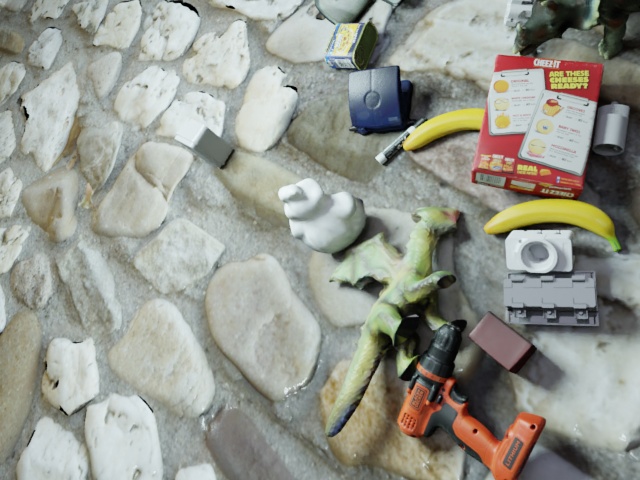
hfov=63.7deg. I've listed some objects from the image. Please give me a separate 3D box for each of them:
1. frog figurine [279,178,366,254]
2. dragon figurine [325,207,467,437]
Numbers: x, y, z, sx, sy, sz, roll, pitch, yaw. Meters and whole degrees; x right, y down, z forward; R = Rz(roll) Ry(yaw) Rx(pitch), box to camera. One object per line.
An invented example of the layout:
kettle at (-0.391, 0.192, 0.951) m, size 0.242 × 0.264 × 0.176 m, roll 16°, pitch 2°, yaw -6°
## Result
frog figurine at (0.003, -0.047, 0.929) m, size 0.136 × 0.157 × 0.125 m, roll -14°, pitch 66°, yaw 25°
dragon figurine at (0.100, 0.103, 0.872) m, size 0.409 × 0.120 × 0.247 m, roll -46°, pitch 39°, yaw 4°
